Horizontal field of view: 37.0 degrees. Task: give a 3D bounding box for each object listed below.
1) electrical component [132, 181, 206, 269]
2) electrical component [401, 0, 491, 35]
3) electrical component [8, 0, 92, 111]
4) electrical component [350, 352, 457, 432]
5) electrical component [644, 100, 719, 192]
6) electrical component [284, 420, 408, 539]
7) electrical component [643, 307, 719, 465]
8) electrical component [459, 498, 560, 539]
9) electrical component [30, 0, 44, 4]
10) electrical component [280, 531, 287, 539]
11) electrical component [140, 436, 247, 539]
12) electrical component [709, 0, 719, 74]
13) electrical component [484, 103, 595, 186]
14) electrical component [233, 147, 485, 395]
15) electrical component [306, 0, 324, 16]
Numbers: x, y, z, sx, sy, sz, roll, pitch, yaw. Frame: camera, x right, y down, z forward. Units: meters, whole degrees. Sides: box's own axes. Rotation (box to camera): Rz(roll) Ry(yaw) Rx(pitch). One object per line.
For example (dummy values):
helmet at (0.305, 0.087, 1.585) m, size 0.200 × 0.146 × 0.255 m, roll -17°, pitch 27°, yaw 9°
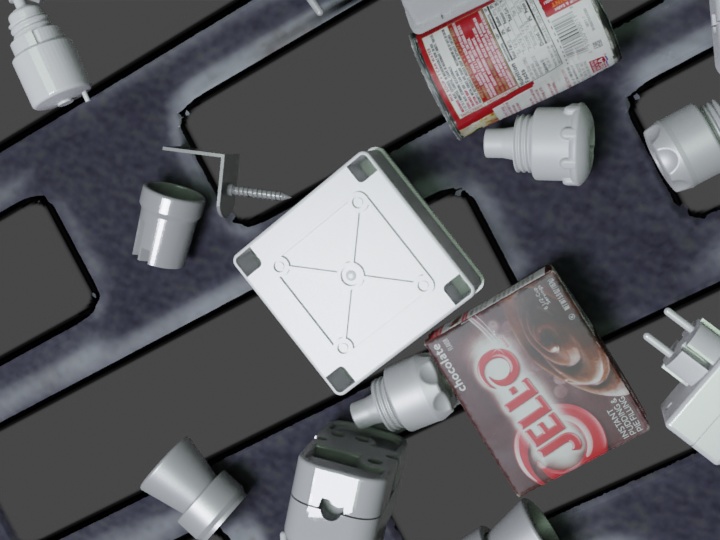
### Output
electrical component at (-0.122, -0.028, 0.680) m, size 0.040 × 0.040 × 0.046 m, roll 19°, pitch 105°, yaw 9°
electrical component at (0.052, -0.192, 0.596) m, size 0.100 × 0.048 × 0.099 m, roll -24°, pitch 51°, yaw 13°
electrical component at (-0.201, -0.138, 0.680) m, size 0.040 × 0.040 × 0.078 m, roll -23°, pitch 92°, yaw 13°
electrical component at (0.025, 0.079, 0.661) m, size 0.062 × 0.043 × 0.043 m, roll -24°, pitch 92°, yaw 14°
electrical component at (0.196, -0.075, 0.607) m, size 0.062 × 0.043 × 0.043 m, roll -28°, pitch 91°, yaw 12°
electrical component at (-0.008, 0.134, 0.648) m, size 0.054 × 0.095 × 0.059 m, roll 13°, pitch 100°, yaw 10°
electrical component at (0.201, 0.053, 0.620) m, size 0.076 × 0.047 × 0.083 m, roll 38°, pitch 103°, yaw 5°
electrical component at (0.091, 0.173, 0.659) m, size 0.055 × 0.045 × 0.045 m, roll -36°, pitch 89°, yaw 14°
electrical component at (-0.197, -0.207, 0.658) m, size 0.042 × 0.064 × 0.081 m, roll 21°, pitch 102°, yaw 9°
electrical component at (-0.037, 0.203, 0.687) m, size 0.083 × 0.047 × 0.075 m, roll -3°, pitch 96°, yaw 12°
electrical component at (-0.107, 0.142, 0.695) m, size 0.055 × 0.045 × 0.045 m, roll 41°, pitch 103°, yaw 3°
electrical component at (0.243, -0.134, 0.584) m, size 0.095 × 0.054 × 0.059 m, roll -6°, pitch 96°, yaw 12°
electrical component at (0.104, -0.073, 0.626) m, size 0.062 × 0.048 × 0.048 m, roll 3°, pitch 98°, yaw 19°
electrical component at (0.000, 0.000, 0.649) m, size 0.109 × 0.056 × 0.108 m, roll -39°, pitch 89°, yaw 13°
electrical component at (-0.038, -0.189, 0.639) m, size 0.077 × 0.044 × 0.079 m, roll -36°, pitch 89°, yaw 13°
